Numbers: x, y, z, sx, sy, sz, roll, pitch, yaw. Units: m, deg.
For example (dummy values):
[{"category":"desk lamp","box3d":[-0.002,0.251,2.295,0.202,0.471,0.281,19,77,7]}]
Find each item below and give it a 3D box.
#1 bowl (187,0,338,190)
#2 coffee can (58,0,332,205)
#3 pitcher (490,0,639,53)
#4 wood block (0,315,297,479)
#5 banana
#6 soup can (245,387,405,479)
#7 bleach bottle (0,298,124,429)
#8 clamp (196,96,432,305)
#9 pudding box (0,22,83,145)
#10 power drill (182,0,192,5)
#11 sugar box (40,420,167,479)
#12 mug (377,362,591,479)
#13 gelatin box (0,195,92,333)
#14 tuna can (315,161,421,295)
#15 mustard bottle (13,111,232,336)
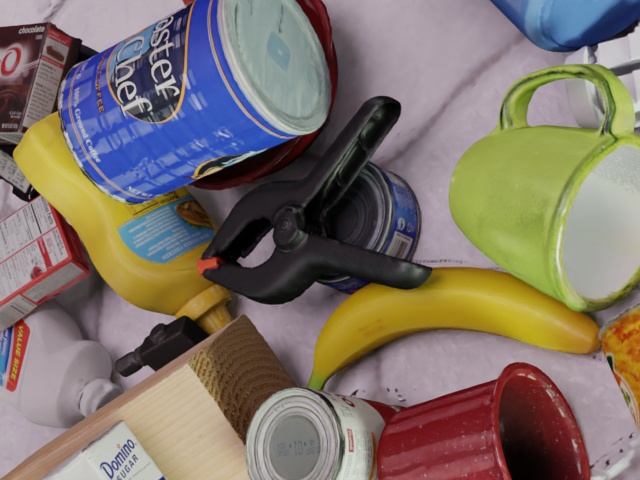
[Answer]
[{"category":"bowl","box3d":[-0.043,-0.105,0.750,0.162,0.055,0.162,-12,69,34]},{"category":"coffee can","box3d":[-0.079,-0.092,0.670,0.141,0.102,0.103,-20,65,31]},{"category":"pitcher","box3d":[0.095,-0.223,0.630,0.149,0.144,0.243,-43,58,20]},{"category":"wood block","box3d":[-0.113,0.146,0.688,0.206,0.090,0.091,-34,92,25]},{"category":"banana","box3d":[0.069,0.050,0.634,0.198,0.037,0.069,-17,85,34]},{"category":"soup can","box3d":[0.014,0.123,0.609,0.069,0.102,0.068,-12,70,34]},{"category":"bleach bottle","box3d":[-0.240,0.072,0.844,0.251,0.068,0.102,24,88,36]},{"category":"clamp","box3d":[-0.004,0.001,0.654,0.172,0.039,0.120,-34,53,32]},{"category":"pudding box","box3d":[-0.245,-0.122,0.845,0.114,0.039,0.090,6,80,38]},{"category":"power drill","box3d":[-0.079,-0.260,0.822,0.185,0.057,0.187,-27,62,28]},{"category":"sugar box","box3d":[-0.098,0.200,0.615,0.093,0.048,0.176,-39,90,34]},{"category":"mug","box3d":[0.089,0.131,0.565,0.082,0.093,0.117,-24,84,35]},{"category":"gelatin box","box3d":[-0.224,0.016,0.811,0.089,0.030,0.073,-33,55,5]},{"category":"tuna can","box3d":[0.020,-0.009,0.687,0.086,0.033,0.086,-12,69,34]},{"category":"mustard bottle","box3d":[-0.122,-0.008,0.746,0.191,0.096,0.058,52,128,7]}]
